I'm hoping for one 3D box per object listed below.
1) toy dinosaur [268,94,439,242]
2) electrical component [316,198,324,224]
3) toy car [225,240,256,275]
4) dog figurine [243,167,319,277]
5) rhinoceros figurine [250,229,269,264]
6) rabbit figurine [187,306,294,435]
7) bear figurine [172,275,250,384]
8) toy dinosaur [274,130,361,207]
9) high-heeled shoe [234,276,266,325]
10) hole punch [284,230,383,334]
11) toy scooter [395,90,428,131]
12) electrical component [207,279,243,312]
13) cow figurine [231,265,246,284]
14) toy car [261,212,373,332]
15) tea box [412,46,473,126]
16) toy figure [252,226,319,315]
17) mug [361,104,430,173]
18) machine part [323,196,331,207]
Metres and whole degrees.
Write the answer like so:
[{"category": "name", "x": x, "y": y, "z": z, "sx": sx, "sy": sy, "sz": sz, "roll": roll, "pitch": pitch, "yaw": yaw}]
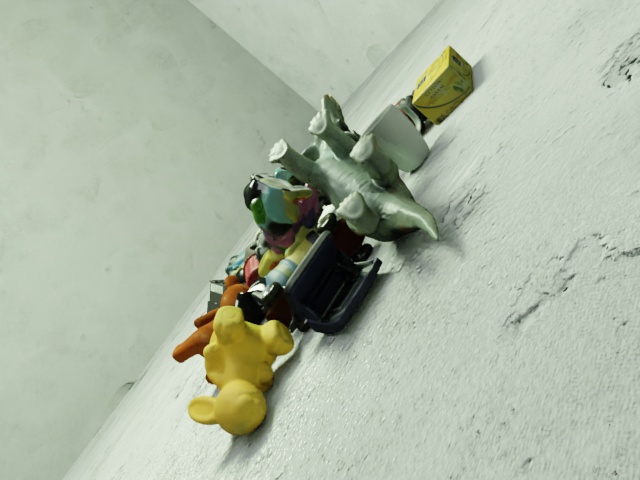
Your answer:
[{"category": "toy dinosaur", "x": 0.064, "y": -0.071, "z": 0.755, "sx": 0.131, "sy": 0.192, "sz": 0.405, "roll": -49, "pitch": 47, "yaw": 13}, {"category": "electrical component", "x": -0.003, "y": -0.051, "z": 1.211, "sx": 0.094, "sy": 0.063, "sz": 0.021, "roll": -44, "pitch": 13, "yaw": 32}, {"category": "toy car", "x": -0.163, "y": 0.072, "z": 1.414, "sx": 0.161, "sy": 0.109, "sz": 0.103, "roll": -40, "pitch": 34, "yaw": 3}, {"category": "dog figurine", "x": -0.072, "y": -0.011, "z": 0.976, "sx": 0.191, "sy": 0.109, "sz": 0.219, "roll": -30, "pitch": -45, "yaw": -61}, {"category": "rhinoceros figurine", "x": -0.099, "y": 0.006, "z": 1.158, "sx": 0.112, "sy": 0.073, "sz": 0.190, "roll": -53, "pitch": 12, "yaw": 10}, {"category": "rabbit figurine", "x": -0.121, "y": 0.201, "z": 0.755, "sx": 0.162, "sy": 0.122, "sz": 0.173, "roll": -51, "pitch": 29, "yaw": 20}, {"category": "bear figurine", "x": -0.200, "y": 0.176, "z": 1.116, "sx": 0.132, "sy": 0.120, "sz": 0.196, "roll": -47, "pitch": 13, "yaw": 31}, {"category": "toy dinosaur", "x": -0.009, "y": -0.135, "z": 1.204, "sx": 0.198, "sy": 0.105, "sz": 0.471, "roll": -24, "pitch": -8, "yaw": -37}, {"category": "high-heeled shoe", "x": -0.123, "y": 0.094, "z": 1.016, "sx": 0.086, "sy": 0.145, "sz": 0.249, "roll": -10, "pitch": 32, "yaw": 1}, {"category": "hole punch", "x": 0.021, "y": 0.067, "z": 0.720, "sx": 0.142, "sy": 0.092, "sz": 0.115, "roll": -58, "pitch": -17, "yaw": -21}, {"category": "toy scooter", "x": 0.166, "y": -0.241, "z": 1.120, "sx": 0.135, "sy": 0.075, "sz": 0.184, "roll": -46, "pitch": 9, "yaw": 25}, {"category": "electrical component", "x": -0.220, "y": 0.163, "z": 1.263, "sx": 0.115, "sy": 0.058, "sz": 0.134, "roll": 8, "pitch": 95, "yaw": 58}, {"category": "cow figurine", "x": -0.197, "y": 0.126, "z": 1.347, "sx": 0.167, "sy": 0.098, "sz": 0.068, "roll": -41, "pitch": 21, "yaw": 43}, {"category": "toy car", "x": -0.007, "y": 0.051, "z": 0.827, "sx": 0.202, "sy": 0.089, "sz": 0.053, "roll": -52, "pitch": 13, "yaw": 3}, {"category": "tea box", "x": 0.238, "y": -0.301, "z": 1.036, "sx": 0.098, "sy": 0.068, "sz": 0.170, "roll": -45, "pitch": 13, "yaw": 30}, {"category": "toy figure", "x": -0.026, "y": 0.054, "z": 0.896, "sx": 0.089, "sy": 0.082, "sz": 0.180, "roll": 28, "pitch": 63, "yaw": 36}, {"category": "mug", "x": 0.138, "y": -0.175, "z": 0.927, "sx": 0.109, "sy": 0.107, "sz": 0.081, "roll": -53, "pitch": 11, "yaw": -30}, {"category": "machine part", "x": 0.051, "y": -0.122, "z": 0.967, "sx": 0.139, "sy": 0.039, "sz": 0.084, "roll": -59, "pitch": 8, "yaw": -30}]
